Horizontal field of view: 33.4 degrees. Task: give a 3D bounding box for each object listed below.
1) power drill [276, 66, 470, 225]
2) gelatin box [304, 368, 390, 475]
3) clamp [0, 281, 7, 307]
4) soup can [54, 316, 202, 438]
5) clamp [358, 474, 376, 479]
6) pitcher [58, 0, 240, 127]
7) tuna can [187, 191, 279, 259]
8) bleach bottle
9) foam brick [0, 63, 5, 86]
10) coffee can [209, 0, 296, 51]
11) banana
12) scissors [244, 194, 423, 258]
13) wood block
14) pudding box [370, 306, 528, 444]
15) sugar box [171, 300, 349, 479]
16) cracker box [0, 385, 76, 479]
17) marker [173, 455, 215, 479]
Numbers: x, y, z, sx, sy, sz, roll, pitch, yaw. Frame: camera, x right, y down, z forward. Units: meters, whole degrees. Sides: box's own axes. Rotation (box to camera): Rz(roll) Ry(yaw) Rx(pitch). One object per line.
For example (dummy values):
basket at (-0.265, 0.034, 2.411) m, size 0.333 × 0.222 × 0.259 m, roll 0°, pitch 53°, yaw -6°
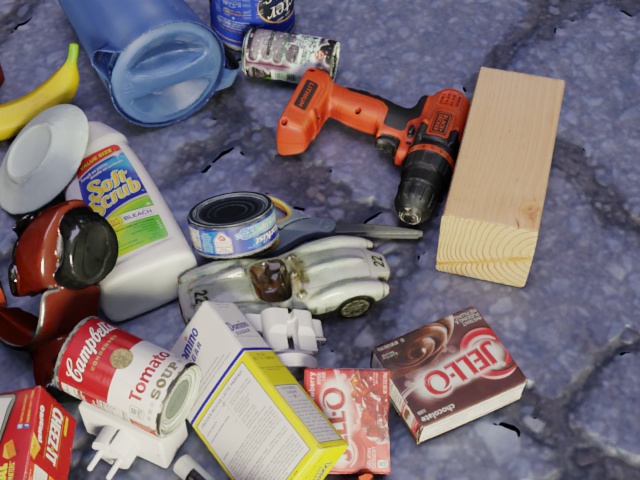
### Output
power drill at (0.053, -0.104, 1.122) m, size 0.188 × 0.057 × 0.184 m, roll 17°, pitch 50°, yaw 10°
gelatin box at (0.023, 0.154, 0.910) m, size 0.073 × 0.030 × 0.089 m, roll 1°, pitch 83°, yaw -1°
clamp at (-0.398, 0.024, 1.036) m, size 0.210 × 0.036 × 0.164 m, roll 30°, pitch 59°, yaw 21°
soup can at (-0.158, 0.113, 0.882) m, size 0.102 × 0.068 × 0.068 m, roll 22°, pitch 55°, yaw 16°
clamp at (0.040, 0.270, 0.838) m, size 0.120 × 0.039 × 0.171 m, roll -10°, pitch 48°, yaw -14°
pitcher at (-0.206, -0.247, 1.202) m, size 0.145 × 0.149 × 0.243 m, roll -33°, pitch 54°, yaw -5°
tuna can at (-0.083, -0.015, 1.024) m, size 0.086 × 0.034 × 0.086 m, roll -7°, pitch 25°, yaw 3°
bleach bottle at (-0.214, -0.038, 1.069) m, size 0.102 × 0.068 × 0.251 m, roll -23°, pitch 53°, yaw -17°
foam brick at (-0.394, -0.177, 1.185) m, size 0.053 × 0.051 × 0.078 m, roll 12°, pitch 53°, yaw 9°
coffee can at (-0.080, -0.302, 1.224) m, size 0.103 × 0.140 × 0.103 m, roll 0°, pitch 52°, yaw 0°
banana at (-0.339, -0.144, 1.152) m, size 0.197 × 0.069 × 0.037 m, roll -28°, pitch 16°, yaw -13°
scissors at (-0.007, 0.001, 1.063) m, size 0.202 × 0.016 × 0.096 m, roll 16°, pitch 55°, yaw 13°
wood block at (0.182, -0.067, 1.069) m, size 0.091 × 0.090 × 0.206 m, roll 11°, pitch 53°, yaw 9°
pudding box at (0.114, 0.119, 0.954) m, size 0.113 × 0.039 × 0.090 m, roll -22°, pitch 55°, yaw -16°
sugar box at (-0.061, 0.142, 0.905) m, size 0.048 × 0.093 × 0.176 m, roll 8°, pitch 34°, yaw -50°
cracker box at (-0.306, 0.215, 0.830) m, size 0.214 × 0.072 × 0.164 m, roll -13°, pitch 50°, yaw 14°
marker at (-0.075, 0.223, 0.887) m, size 0.121 × 0.020 × 0.020 m, roll 36°, pitch 60°, yaw 25°
